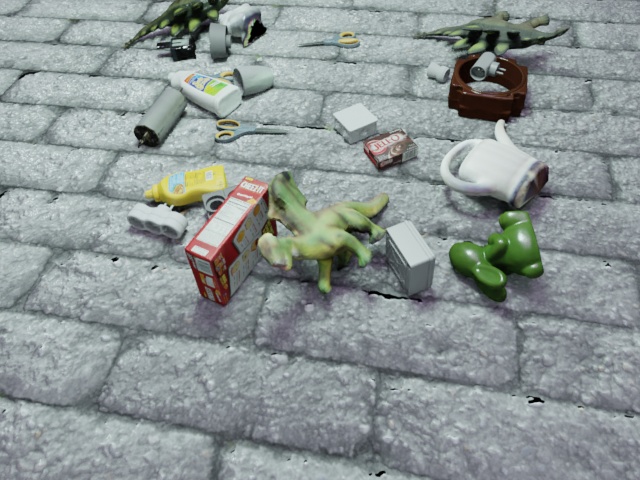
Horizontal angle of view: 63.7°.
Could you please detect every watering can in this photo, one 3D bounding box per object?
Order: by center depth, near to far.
[{"bbox_3d":[0.433,-0.187,1.215,0.226,0.101,0.353,32,50,27],"label":"watering can"}]

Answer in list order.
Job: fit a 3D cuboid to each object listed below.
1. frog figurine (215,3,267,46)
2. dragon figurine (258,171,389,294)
[{"bbox_3d":[-0.273,-0.724,1.697,0.160,0.121,0.138,33,78,14],"label":"frog figurine"},{"bbox_3d":[0.003,-0.053,1.048,0.241,0.120,0.419,44,40,-11],"label":"dragon figurine"}]
